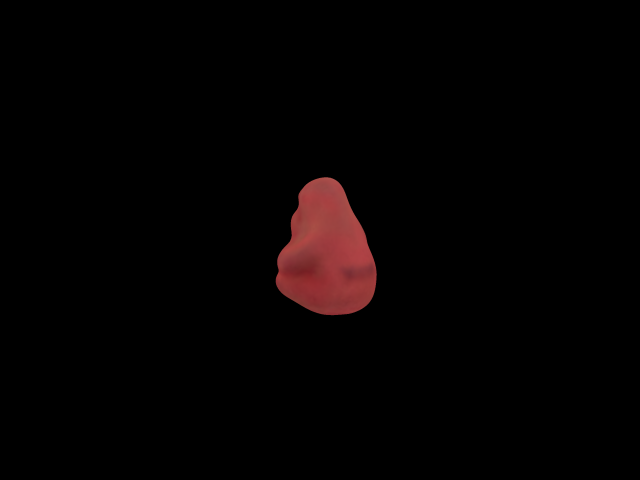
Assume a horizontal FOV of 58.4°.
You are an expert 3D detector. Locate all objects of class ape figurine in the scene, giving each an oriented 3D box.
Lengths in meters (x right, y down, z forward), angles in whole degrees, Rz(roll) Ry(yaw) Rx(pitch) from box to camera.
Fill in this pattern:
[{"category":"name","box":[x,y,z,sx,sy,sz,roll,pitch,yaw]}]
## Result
[{"category":"ape figurine","box":[0.004,0.001,0.400,0.078,0.092,0.075,-11,19,-34]}]
